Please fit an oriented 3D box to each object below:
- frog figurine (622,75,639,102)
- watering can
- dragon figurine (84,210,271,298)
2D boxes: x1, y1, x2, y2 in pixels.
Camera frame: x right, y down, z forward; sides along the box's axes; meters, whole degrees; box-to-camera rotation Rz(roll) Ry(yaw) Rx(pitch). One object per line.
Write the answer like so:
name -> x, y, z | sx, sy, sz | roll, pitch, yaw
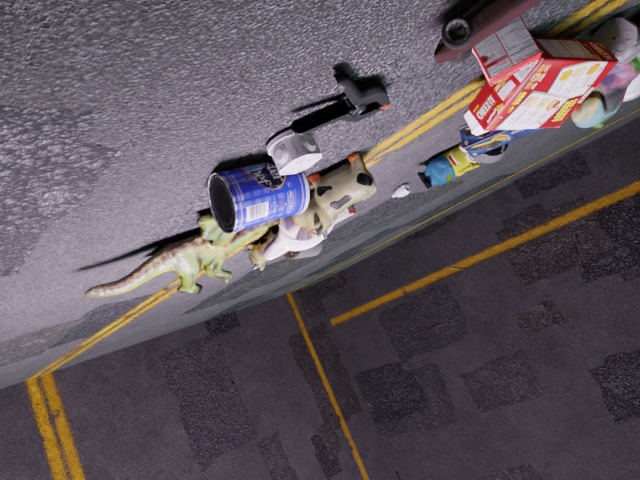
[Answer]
frog figurine -> 0.627, -0.358, 1.124 | 0.159, 0.125, 0.134 | -15, 137, -3
watering can -> 0.004, -0.064, 1.276 | 0.350, 0.104, 0.222 | -35, 173, -13
dragon figurine -> -0.262, 0.008, 1.078 | 0.414, 0.123, 0.238 | -17, 151, -47
